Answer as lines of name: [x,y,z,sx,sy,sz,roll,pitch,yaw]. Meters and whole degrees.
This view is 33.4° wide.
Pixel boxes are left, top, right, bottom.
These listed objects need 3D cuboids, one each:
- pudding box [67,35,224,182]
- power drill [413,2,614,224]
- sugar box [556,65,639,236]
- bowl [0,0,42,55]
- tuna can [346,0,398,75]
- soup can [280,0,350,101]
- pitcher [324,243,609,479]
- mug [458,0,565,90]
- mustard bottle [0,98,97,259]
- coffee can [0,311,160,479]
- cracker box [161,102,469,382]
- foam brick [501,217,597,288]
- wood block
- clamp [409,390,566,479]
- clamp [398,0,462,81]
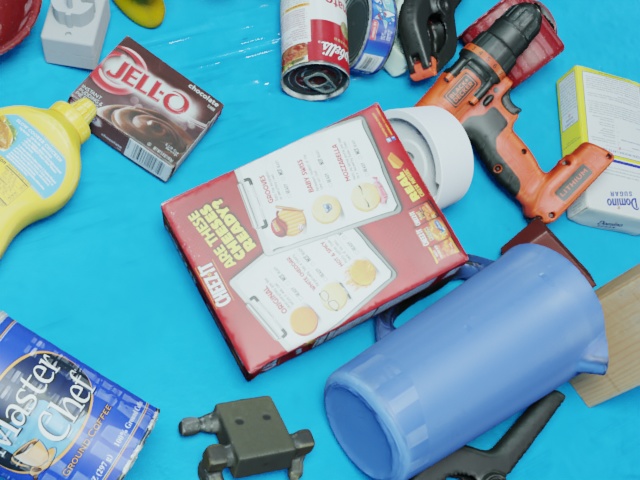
pudding box: [-0.158,-0.119,0.965,0.113,0.039,0.090,36,57,-4]
power drill: [0.205,-0.122,1.082,0.187,0.057,0.184,43,91,-1]
sugar box: [0.311,-0.097,1.164,0.093,0.048,0.176,11,66,-19]
bowl: [-0.326,-0.209,0.921,0.162,0.055,0.162,10,63,-20]
tuna can: [0.045,-0.210,1.071,0.033,0.086,0.086,8,64,-23]
soup can: [-0.006,-0.198,1.053,0.068,0.069,0.102,8,64,-21]
pitcher: [0.119,0.104,0.944,0.242,0.149,0.145,-27,95,-29]
mug: [0.215,-0.219,1.152,0.117,0.093,0.081,-38,91,-36]
mustard bottle: [-0.254,-0.054,0.871,0.096,0.058,0.191,43,62,-1]
coffee can: [-0.205,0.132,0.788,0.140,0.103,0.102,33,58,-7]
cracker box: [-0.006,0.001,0.926,0.213,0.072,0.164,-27,78,-12]
foam brick: [0.222,0.025,1.044,0.078,0.051,0.053,46,14,-9]
wood block: [0.308,0.070,0.986,0.090,0.206,0.091,-31,82,-32]
clamp: [0.156,0.233,0.944,0.209,0.036,0.164,-11,75,-25]
clamp: [0.108,-0.248,1.100,0.120,0.039,0.171,33,55,-29]
